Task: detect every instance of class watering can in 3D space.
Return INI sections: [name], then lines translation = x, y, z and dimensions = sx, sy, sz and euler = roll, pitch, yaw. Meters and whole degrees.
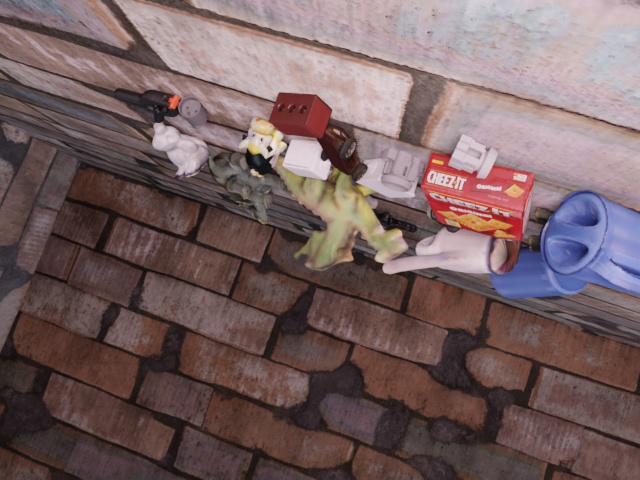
[watering can]
translation = 0.308, 0.030, 1.148
dimensions = 0.224, 0.103, 0.351
euler = 4, -163, 39

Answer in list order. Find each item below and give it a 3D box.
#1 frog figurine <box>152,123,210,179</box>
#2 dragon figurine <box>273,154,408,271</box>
[frog figurine]
translation = -0.368, -0.249, 1.346
dimensions = 0.138, 0.124, 0.157
euler = 25, 146, 61
[dragon figurine]
translation = 0.003, -0.056, 1.118
dimensions = 0.412, 0.244, 0.121
euler = 14, 176, 23
